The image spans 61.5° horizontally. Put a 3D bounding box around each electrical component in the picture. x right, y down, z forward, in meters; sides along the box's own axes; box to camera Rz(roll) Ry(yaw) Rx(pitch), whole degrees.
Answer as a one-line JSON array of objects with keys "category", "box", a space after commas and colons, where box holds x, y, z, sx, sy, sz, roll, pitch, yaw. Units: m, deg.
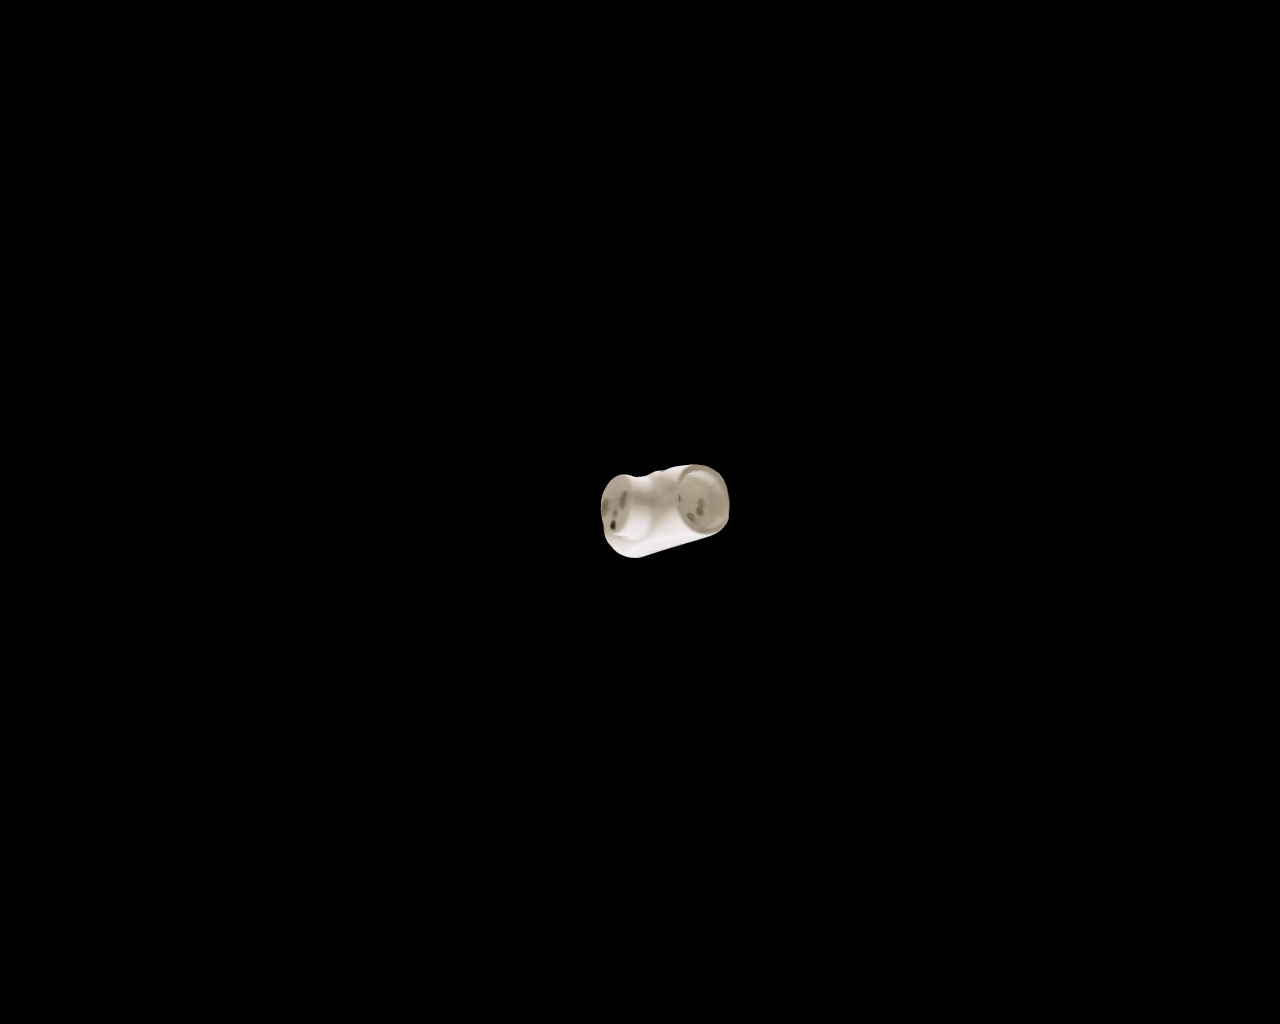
[{"category": "electrical component", "box": [0.001, -0.003, 0.650, 0.079, 0.044, 0.077, 11, -19, -34]}]
